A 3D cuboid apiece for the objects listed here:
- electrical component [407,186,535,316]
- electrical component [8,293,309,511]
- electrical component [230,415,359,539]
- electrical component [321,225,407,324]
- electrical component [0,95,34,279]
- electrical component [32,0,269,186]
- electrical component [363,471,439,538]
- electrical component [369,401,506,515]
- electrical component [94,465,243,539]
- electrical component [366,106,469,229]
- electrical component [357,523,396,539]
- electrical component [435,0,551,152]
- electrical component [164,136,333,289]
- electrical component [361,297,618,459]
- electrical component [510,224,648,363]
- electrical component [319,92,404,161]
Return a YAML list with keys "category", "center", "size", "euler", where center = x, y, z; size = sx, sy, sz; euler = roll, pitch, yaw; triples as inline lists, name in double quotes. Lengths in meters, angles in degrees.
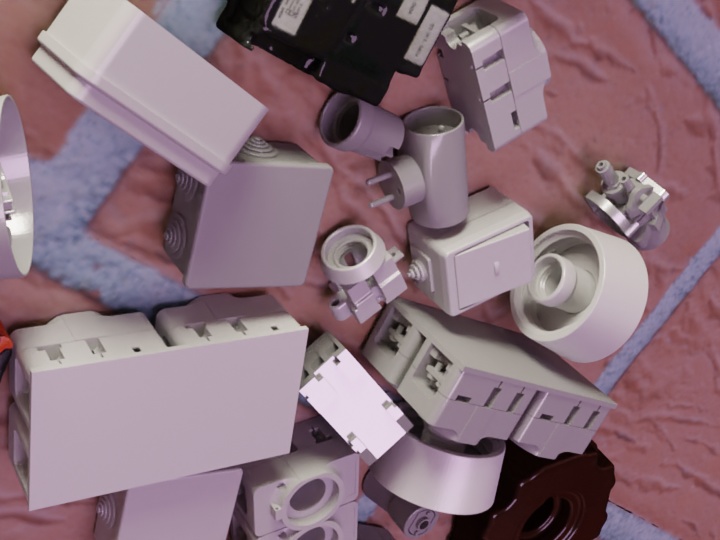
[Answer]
- category: "electrical component"
  center: [0.082, -0.010, 0.816]
  size: [0.096, 0.061, 0.061]
  euler: [-24, 129, -19]
- category: "electrical component"
  center: [-0.137, 0.082, 0.727]
  size: [0.186, 0.060, 0.105]
  euler: [-7, 122, -30]
- category: "electrical component"
  center: [-0.052, 0.203, 0.861]
  size: [0.089, 0.062, 0.150]
  euler: [-16, 126, -26]
- category: "electrical component"
  center: [0.000, 0.000, 0.779]
  size: [0.066, 0.048, 0.055]
  euler: [-37, 140, -9]
- category: "electrical component"
  center: [-0.205, -0.042, 0.581]
  size: [0.064, 0.099, 0.099]
  euler: [-12, 124, -20]
- category: "electrical component"
  center: [-0.119, -0.105, 0.609]
  size: [0.113, 0.078, 0.057]
  euler: [34, 93, -43]
- category: "electrical component"
  center: [0.037, 0.196, 0.913]
  size: [0.044, 0.065, 0.044]
  euler: [-17, 126, -25]
- category: "electrical component"
  center: [0.066, 0.144, 0.876]
  size: [0.108, 0.108, 0.060]
  euler: [5, 109, -36]
- category: "electrical component"
  center: [-0.143, 0.172, 0.788]
  size: [0.100, 0.048, 0.099]
  euler: [-1, 119, -34]
- category: "electrical component"
  center: [0.039, -0.067, 0.763]
  size: [0.079, 0.043, 0.077]
  euler: [-23, 128, -20]
- category: "electrical component"
  center: [0.017, 0.273, 0.928]
  size: [0.061, 0.096, 0.061]
  euler: [22, 105, -42]
- category: "electrical component"
  center: [0.094, -0.139, 0.750]
  size: [0.056, 0.050, 0.089]
  euler: [-32, 131, -13]
- category: "electrical component"
  center: [-0.075, -0.038, 0.700]
  size: [0.100, 0.048, 0.099]
  euler: [-1, 118, -34]
- category: "electrical component"
  center: [0.102, 0.090, 0.863]
  size: [0.186, 0.105, 0.060]
  euler: [17, 108, -40]
- category: "electrical component"
  center: [0.169, 0.015, 0.863]
  size: [0.060, 0.108, 0.108]
  euler: [21, 105, -35]
- category: "electrical component"
  center: [0.002, -0.096, 0.723]
  size: [0.046, 0.040, 0.040]
  euler: [16, 108, -45]
